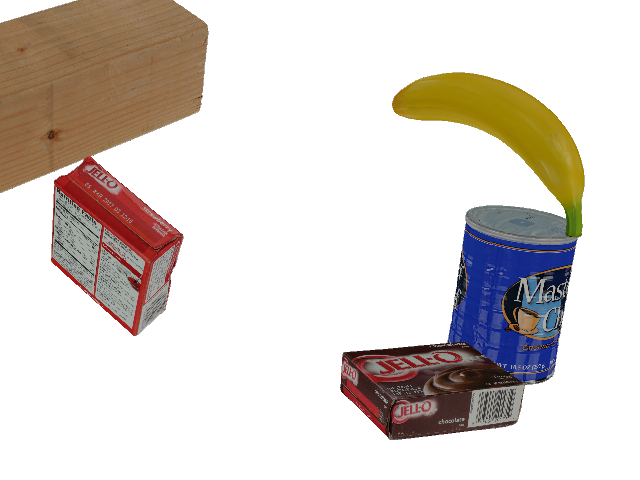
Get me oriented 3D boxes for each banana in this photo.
[{"bbox_3d":[0.123,-0.081,0.765,0.037,0.070,0.198,5,29,-44],"label":"banana"}]

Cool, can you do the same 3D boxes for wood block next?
[{"bbox_3d":[-0.198,-0.127,0.856,0.090,0.091,0.205,37,46,27],"label":"wood block"}]

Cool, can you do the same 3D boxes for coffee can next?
[{"bbox_3d":[0.176,0.048,0.986,0.103,0.140,0.103,5,17,-2],"label":"coffee can"}]

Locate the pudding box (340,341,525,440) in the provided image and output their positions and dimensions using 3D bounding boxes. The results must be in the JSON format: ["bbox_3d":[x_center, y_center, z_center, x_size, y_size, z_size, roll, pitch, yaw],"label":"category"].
[{"bbox_3d":[0.083,0.112,0.811,0.113,0.039,0.090,-1,17,-23],"label":"pudding box"}]

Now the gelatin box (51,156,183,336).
[{"bbox_3d":[-0.119,0.004,0.617,0.030,0.073,0.089,-43,-14,-34],"label":"gelatin box"}]
